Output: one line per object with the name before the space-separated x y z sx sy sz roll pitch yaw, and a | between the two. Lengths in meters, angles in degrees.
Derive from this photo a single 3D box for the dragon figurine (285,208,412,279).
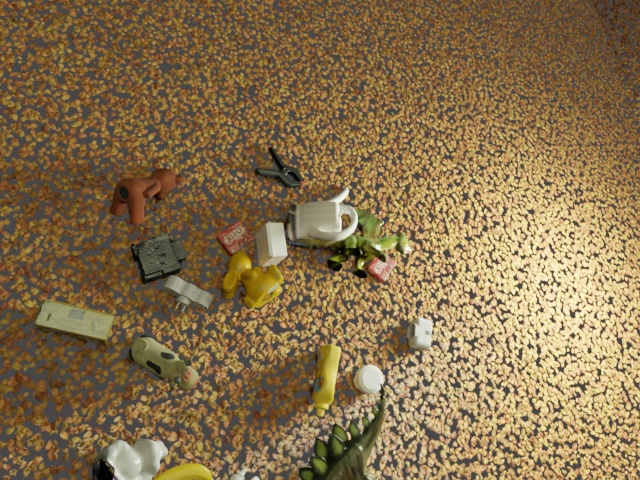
dragon figurine | 0.109 -0.014 1.701 0.410 0.119 0.249 19 44 0

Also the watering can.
watering can | 0.005 -0.083 1.646 0.224 0.102 0.355 -3 28 2

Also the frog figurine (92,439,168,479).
frog figurine | -0.451 0.531 1.225 0.138 0.121 0.161 42 23 7
